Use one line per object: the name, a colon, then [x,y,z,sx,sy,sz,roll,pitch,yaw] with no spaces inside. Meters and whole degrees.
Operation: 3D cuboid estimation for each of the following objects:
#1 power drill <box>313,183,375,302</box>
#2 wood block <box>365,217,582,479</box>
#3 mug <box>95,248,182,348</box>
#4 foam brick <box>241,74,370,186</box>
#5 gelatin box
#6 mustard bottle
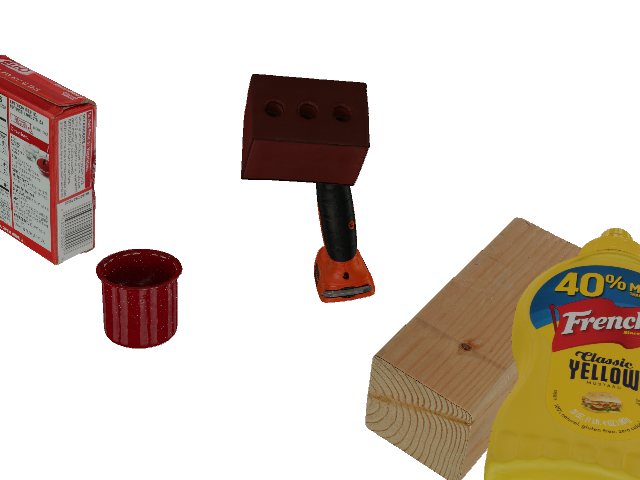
power drill: [0.009,-0.046,1.064,0.057,0.187,0.184,-9,21,-1]
wood block: [0.135,0.082,0.859,0.091,0.090,0.205,30,49,26]
mug: [-0.208,0.061,1.186,0.093,0.081,0.117,-22,36,-40]
foam brick: [-0.011,-0.072,0.701,0.078,0.053,0.051,3,-27,-8]
gelatin box: [-0.150,-0.043,0.556,0.073,0.089,0.030,28,36,30]
mustard bottle: [0.145,0.060,0.548,0.096,0.058,0.191,8,42,14]
